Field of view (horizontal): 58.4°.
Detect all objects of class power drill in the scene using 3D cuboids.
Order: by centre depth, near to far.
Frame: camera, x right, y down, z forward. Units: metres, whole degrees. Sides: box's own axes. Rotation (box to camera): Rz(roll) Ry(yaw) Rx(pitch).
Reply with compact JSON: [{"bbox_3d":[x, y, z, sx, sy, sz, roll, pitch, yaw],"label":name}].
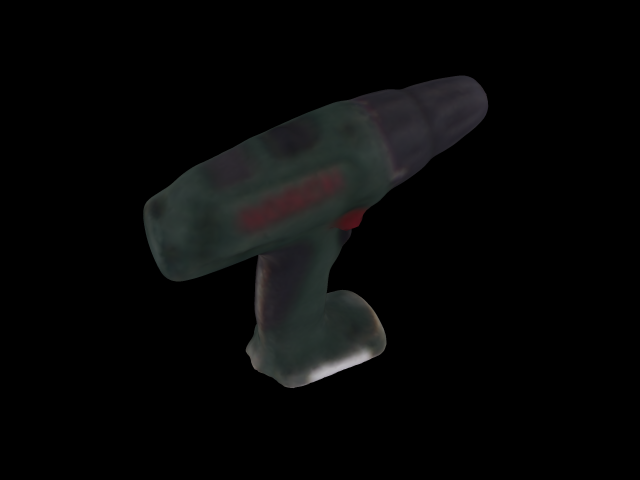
[{"bbox_3d":[0.004,0.001,0.400,0.230,0.208,0.075,-18,44,-19],"label":"power drill"}]
